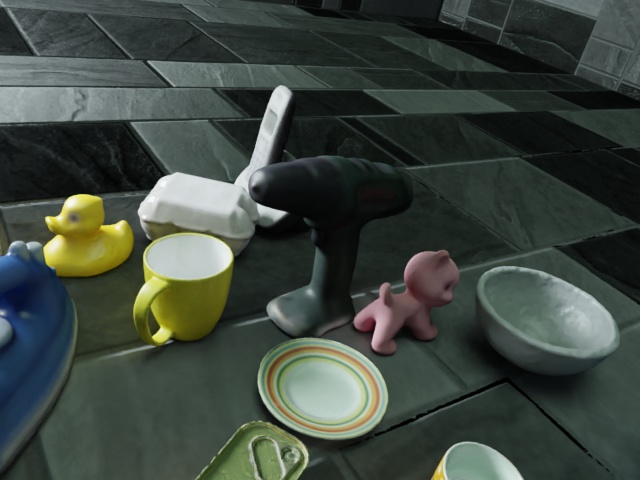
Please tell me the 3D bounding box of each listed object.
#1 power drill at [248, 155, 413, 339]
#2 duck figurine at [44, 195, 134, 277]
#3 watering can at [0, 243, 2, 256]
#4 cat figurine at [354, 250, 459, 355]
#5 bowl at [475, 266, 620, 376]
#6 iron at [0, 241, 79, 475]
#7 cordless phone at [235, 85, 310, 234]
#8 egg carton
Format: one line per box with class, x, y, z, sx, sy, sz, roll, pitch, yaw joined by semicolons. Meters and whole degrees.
power drill;0.006;0.002;0.625;0.230;0.208;0.075;-19;43;-42
duck figurine;-0.268;-0.012;0.665;0.105;0.086;0.077;-16;41;-39
watering can;-0.350;-0.011;0.523;0.101;0.194;0.172;-8;36;-32
cat figurine;0.110;0.058;0.662;0.128;0.118;0.067;-12;39;-36
bowl;0.257;0.107;0.681;0.167;0.075;0.167;10;30;-6
iron;-0.273;0.075;0.463;0.118;0.141;0.258;13;30;1
cordless phone;-0.056;-0.115;0.819;0.094;0.185;0.147;-8;36;-32
egg carton;-0.157;-0.035;0.761;0.150;0.069;0.107;11;30;-3
